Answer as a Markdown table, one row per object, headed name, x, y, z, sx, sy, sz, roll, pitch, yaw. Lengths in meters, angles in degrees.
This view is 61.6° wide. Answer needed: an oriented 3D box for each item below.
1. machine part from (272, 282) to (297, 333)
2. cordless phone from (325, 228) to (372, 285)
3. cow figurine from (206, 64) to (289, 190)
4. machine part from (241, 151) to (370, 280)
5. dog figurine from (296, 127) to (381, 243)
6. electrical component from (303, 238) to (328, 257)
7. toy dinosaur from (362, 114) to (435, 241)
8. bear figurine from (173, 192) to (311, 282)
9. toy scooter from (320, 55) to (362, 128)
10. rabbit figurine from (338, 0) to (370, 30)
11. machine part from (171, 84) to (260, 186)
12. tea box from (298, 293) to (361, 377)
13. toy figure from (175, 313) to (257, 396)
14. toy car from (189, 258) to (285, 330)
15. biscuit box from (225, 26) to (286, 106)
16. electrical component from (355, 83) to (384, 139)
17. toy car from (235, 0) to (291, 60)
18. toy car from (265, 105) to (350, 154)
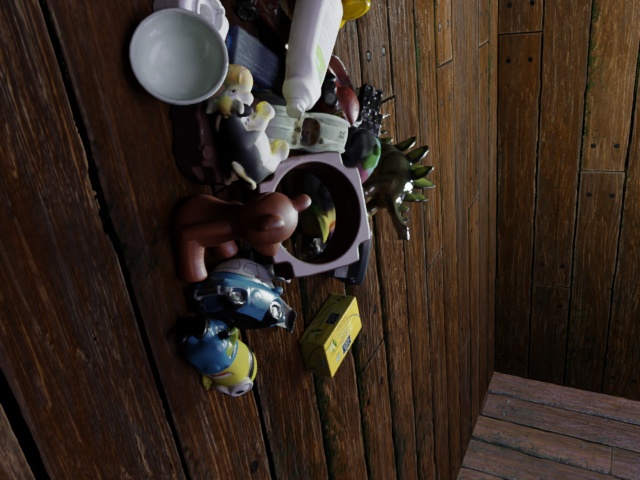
| name | x | y | z | sx | sy | sz | roll | pitch | yaw |
| --- | --- | --- | --- | --- | --- | --- | --- | --- | --- |
| machine part | -0.088 | 0.127 | 1.008 | 0.138 | 0.039 | 0.084 | 51 | 46 | -51 |
| cordless phone | 0.068 | 0.009 | 1.240 | 0.184 | 0.089 | 0.146 | -77 | 175 | -71 |
| cow figurine | -0.112 | -0.157 | 0.761 | 0.098 | 0.068 | 0.167 | -59 | 142 | -33 |
| machine part | -0.024 | -0.043 | 0.920 | 0.201 | 0.087 | 0.200 | -14 | 95 | -28 |
| dog figurine | 0.034 | -0.093 | 1.054 | 0.108 | 0.192 | 0.219 | 33 | 51 | -66 |
| electrical component | -0.002 | -0.004 | 1.132 | 0.078 | 0.045 | 0.102 | 57 | 47 | -48 |
| toy dinosaur | 0.149 | -0.163 | 1.224 | 0.472 | 0.199 | 0.104 | -103 | -176 | -46 |
| bear figurine | -0.110 | -0.009 | 0.772 | 0.120 | 0.196 | 0.131 | -48 | 136 | -52 |
| toy scooter | 0.026 | -0.305 | 1.068 | 0.135 | 0.075 | 0.184 | 51 | 25 | -48 |
| rabbit figurine | 0.020 | -0.464 | 1.001 | 0.173 | 0.162 | 0.122 | 90 | 11 | -50 |
| machine part | -0.149 | -0.167 | 0.817 | 0.179 | 0.056 | 0.179 | -17 | 109 | -61 |
| tea box | 0.026 | 0.209 | 1.202 | 0.170 | 0.068 | 0.098 | -53 | 139 | -45 |
| toy figure | -0.156 | 0.178 | 0.847 | 0.089 | 0.082 | 0.179 | -60 | 141 | -33 |
| toy car | -0.130 | 0.082 | 0.864 | 0.161 | 0.109 | 0.103 | 36 | 49 | -48 |
| biscuit box | -0.103 | -0.277 | 0.875 | 0.202 | 0.059 | 0.062 | 15 | 83 | -62 |
| electrical component | 0.078 | -0.252 | 1.152 | 0.058 | 0.115 | 0.134 | 15 | 81 | -27 |
| toy car | -0.074 | -0.373 | 0.922 | 0.202 | 0.053 | 0.089 | 41 | 56 | -55 |
| toy car | -0.038 | -0.193 | 0.949 | 0.201 | 0.056 | 0.073 | 1 | 106 | -33 |
